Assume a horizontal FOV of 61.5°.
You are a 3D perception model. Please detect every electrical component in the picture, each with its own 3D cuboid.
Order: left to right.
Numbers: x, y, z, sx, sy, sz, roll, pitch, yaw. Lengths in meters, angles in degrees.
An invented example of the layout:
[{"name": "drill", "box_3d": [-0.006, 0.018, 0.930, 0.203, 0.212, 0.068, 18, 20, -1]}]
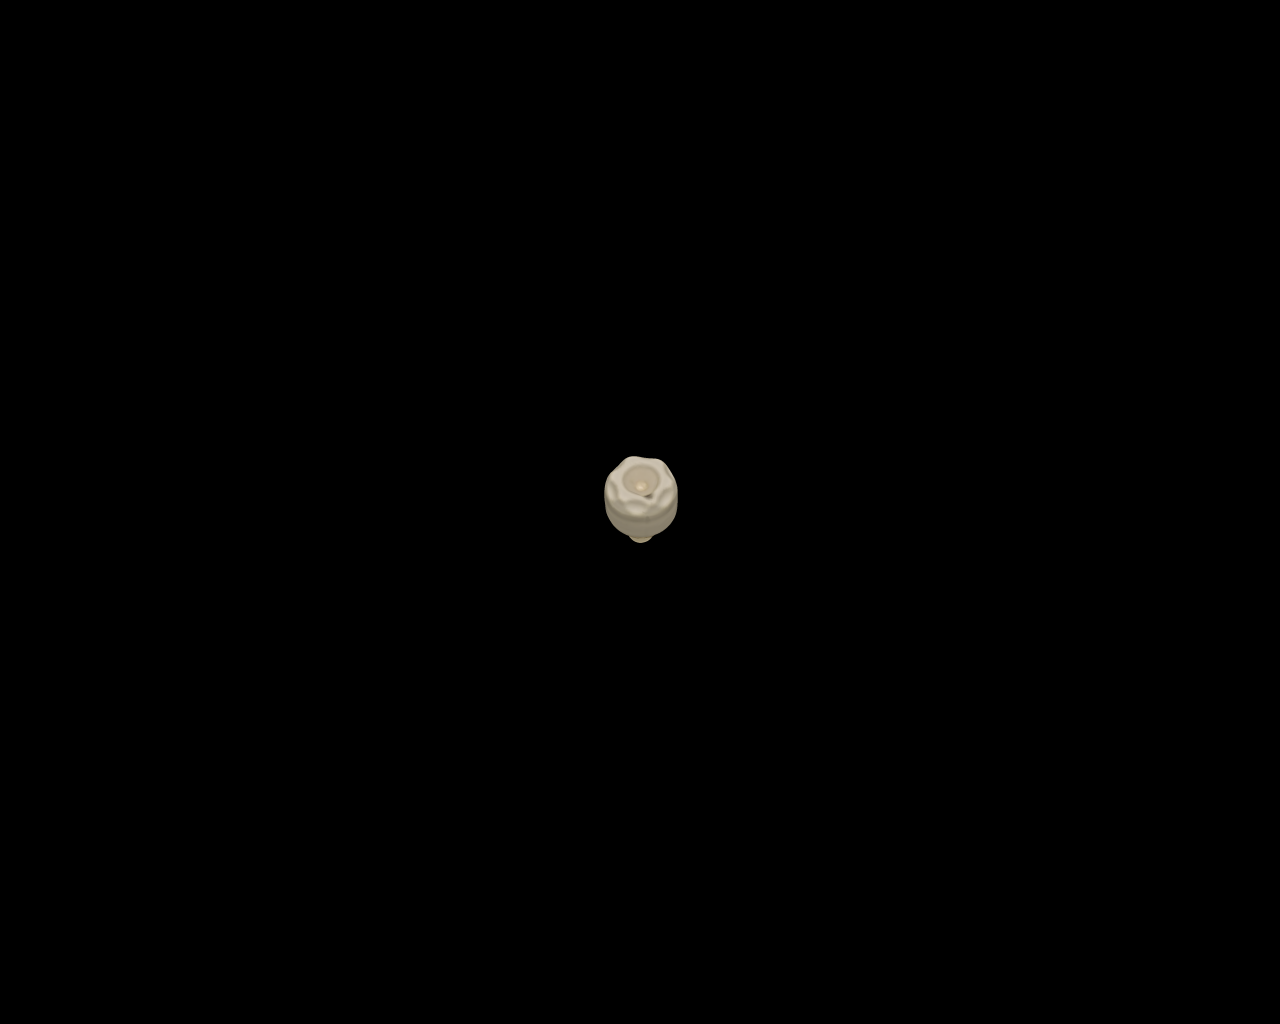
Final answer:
[{"name": "electrical component", "box_3d": [0.001, -0.003, 0.650, 0.043, 0.043, 0.062, 0, -34, 0]}]
